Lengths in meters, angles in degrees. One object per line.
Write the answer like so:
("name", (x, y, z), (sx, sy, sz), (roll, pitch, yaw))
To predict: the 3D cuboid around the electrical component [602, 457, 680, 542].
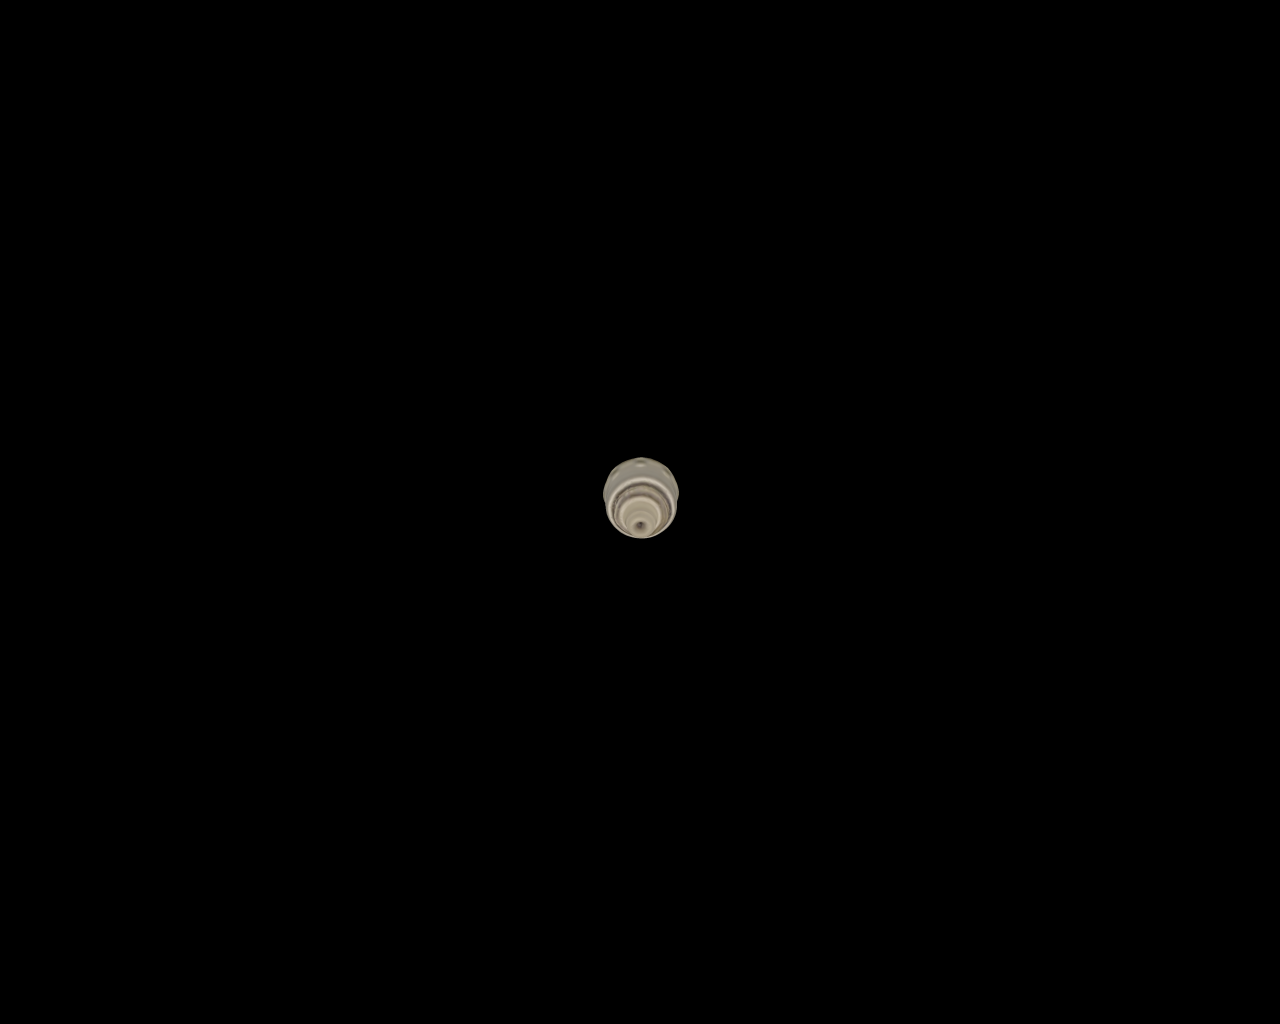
("electrical component", (0.001, -0.003, 0.650), (0.048, 0.048, 0.062), (0, 23, 0))
